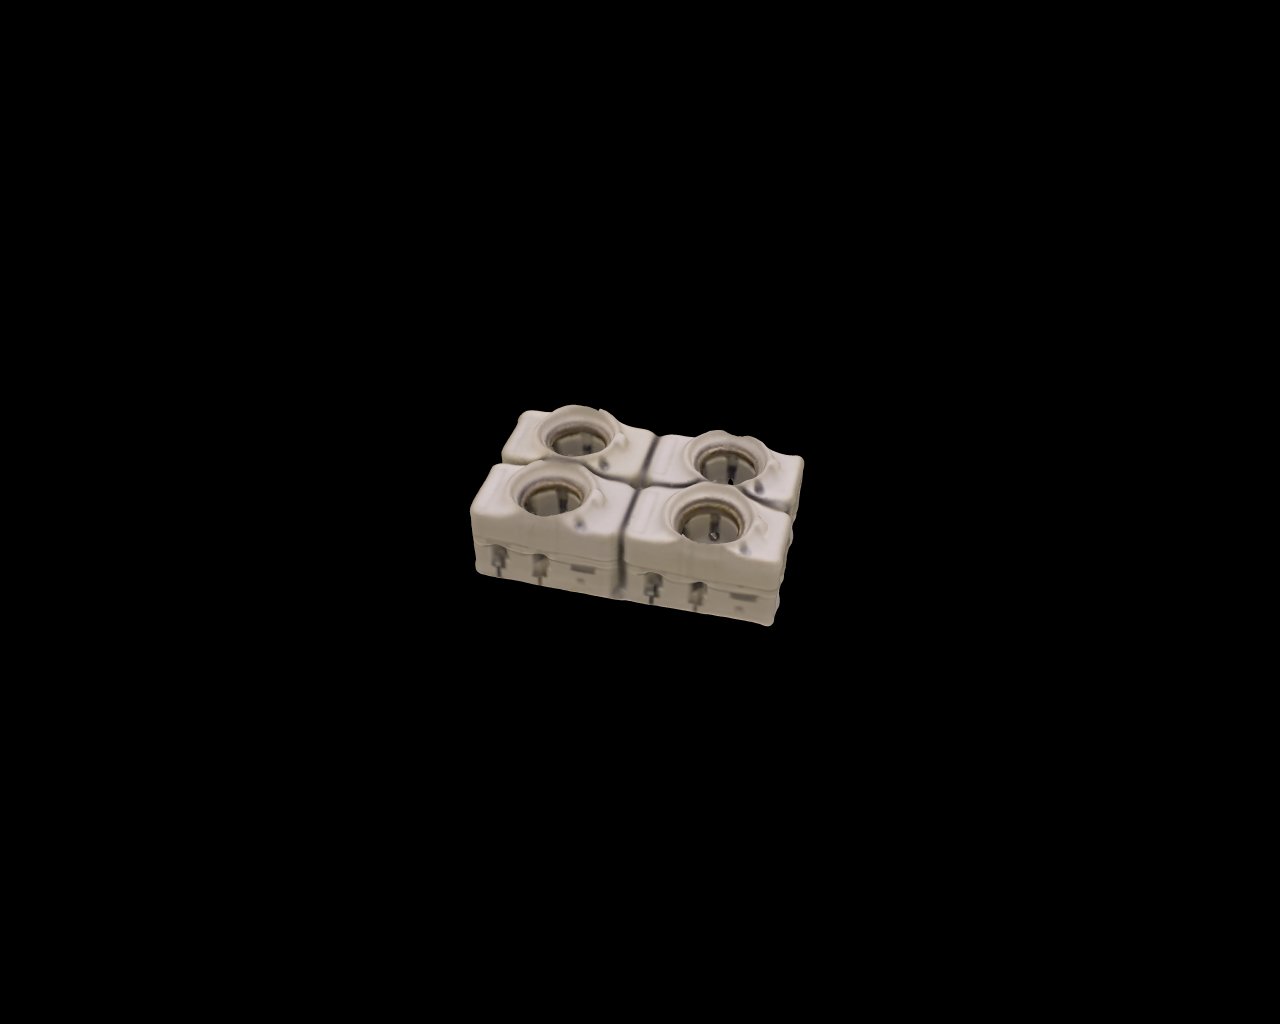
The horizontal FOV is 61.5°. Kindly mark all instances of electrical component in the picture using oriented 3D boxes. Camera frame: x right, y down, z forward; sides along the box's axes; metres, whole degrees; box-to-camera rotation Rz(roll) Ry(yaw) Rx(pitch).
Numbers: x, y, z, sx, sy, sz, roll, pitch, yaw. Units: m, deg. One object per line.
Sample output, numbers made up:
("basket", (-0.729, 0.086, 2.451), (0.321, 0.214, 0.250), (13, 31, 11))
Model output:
("electrical component", (0.001, -0.003, 0.650), (0.186, 0.060, 0.106), (10, 43, 11))
